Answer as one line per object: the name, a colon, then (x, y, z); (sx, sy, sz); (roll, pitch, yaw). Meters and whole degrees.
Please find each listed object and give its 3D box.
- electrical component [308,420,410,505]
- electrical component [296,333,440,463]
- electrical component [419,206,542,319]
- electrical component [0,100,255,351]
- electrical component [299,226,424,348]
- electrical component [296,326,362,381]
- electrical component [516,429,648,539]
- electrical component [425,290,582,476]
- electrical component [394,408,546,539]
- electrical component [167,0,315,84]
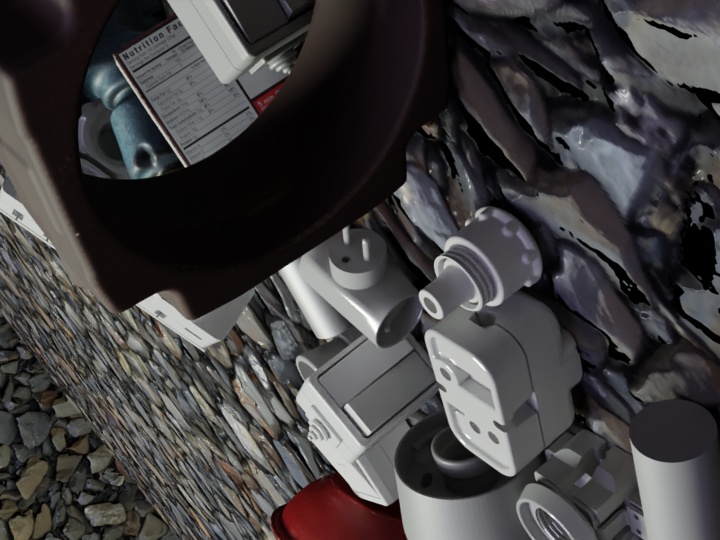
electrical component: (0.010, 0.146, 0.864); (0.096, 0.061, 0.062); (58, 158, -10)
electrical component: (0.003, 0.084, 0.737); (0.061, 0.096, 0.061); (50, 158, 9)
electrical component: (0.058, 0.001, 0.547); (0.048, 0.062, 0.048); (43, 156, 25)
electrical component: (-0.154, -0.039, 0.786); (0.186, 0.105, 0.060); (36, 159, -12)
electrical component: (0.000, 0.000, 0.689); (0.077, 0.044, 0.079); (41, 154, 30)
electrical component: (-0.013, 0.067, 0.799); (0.045, 0.055, 0.045); (43, 156, 25)
electrical component: (0.127, 0.133, 0.611); (0.078, 0.057, 0.058); (29, 147, 47)
electrical component: (0.081, 0.057, 0.588); (0.054, 0.059, 0.095); (32, 149, 44)
electrical component: (0.070, 0.132, 0.672); (0.099, 0.099, 0.064); (26, 139, 50)
electrical component: (-0.059, -0.147, 0.567); (0.096, 0.062, 0.061); (57, 158, -8)
